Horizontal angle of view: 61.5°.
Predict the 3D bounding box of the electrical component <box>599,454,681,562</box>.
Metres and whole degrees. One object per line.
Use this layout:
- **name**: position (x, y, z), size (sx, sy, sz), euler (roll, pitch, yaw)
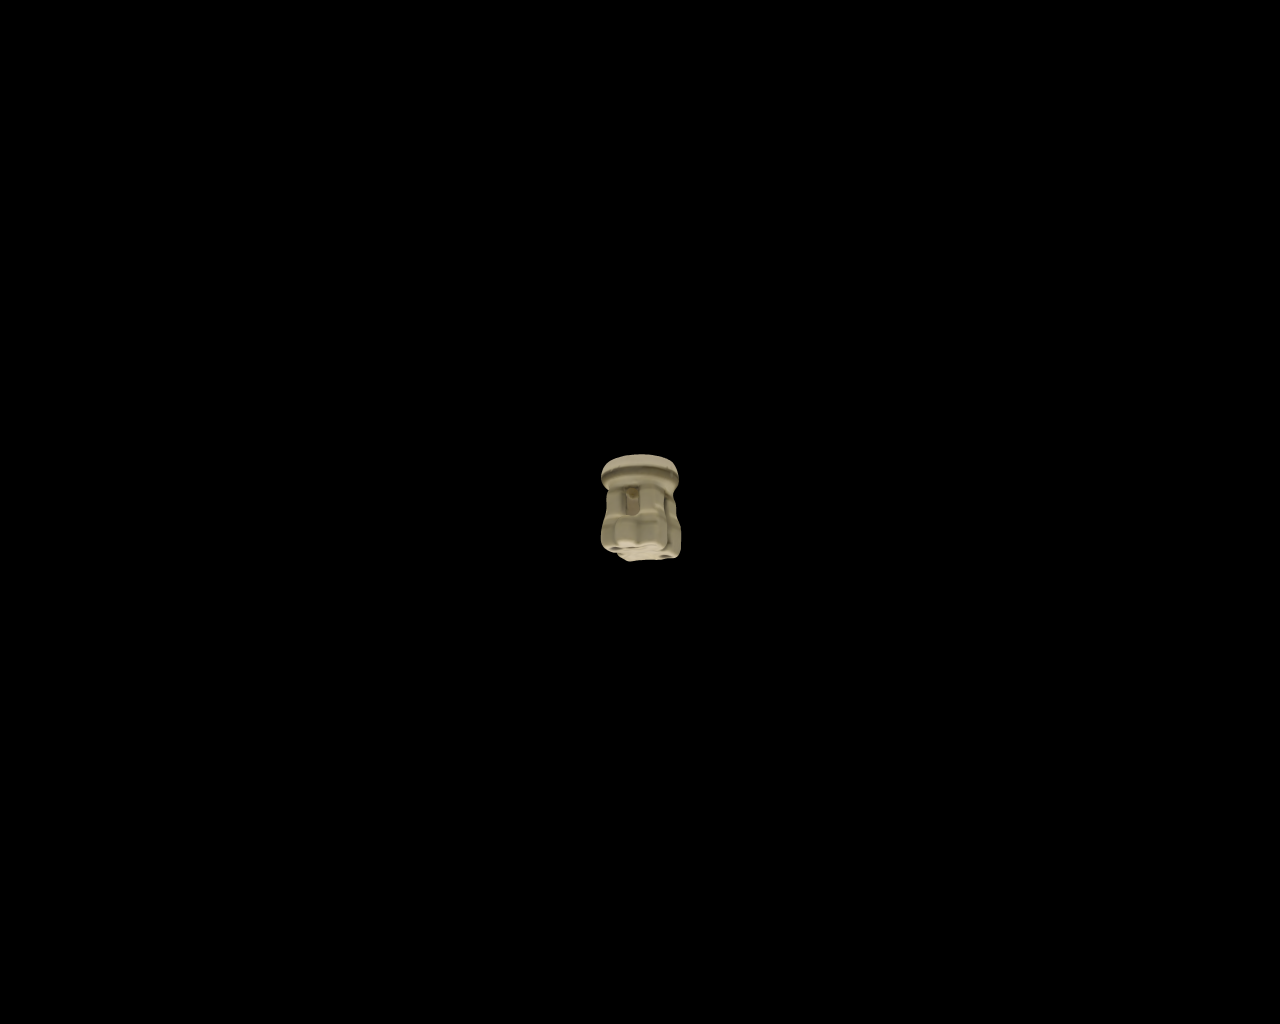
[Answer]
- **electrical component**: position (0.001, -0.003, 0.650), size (0.048, 0.055, 0.066), euler (-6, -17, 19)
